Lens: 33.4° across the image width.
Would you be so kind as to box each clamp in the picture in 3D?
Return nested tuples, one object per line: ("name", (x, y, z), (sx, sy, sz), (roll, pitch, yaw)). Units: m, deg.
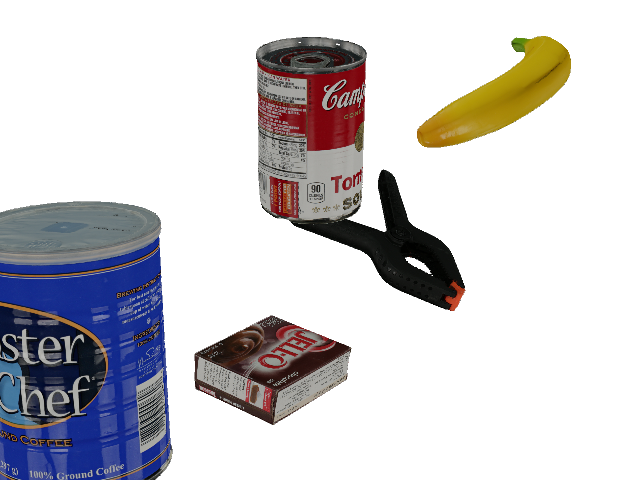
("clamp", (0.073, 0.004, 1.190), (0.164, 0.036, 0.210), (-17, 51, -34))

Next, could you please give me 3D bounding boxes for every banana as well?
("banana", (0.145, -0.116, 0.813), (0.070, 0.037, 0.197), (-11, 20, 39))

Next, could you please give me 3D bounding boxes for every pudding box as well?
("pudding box", (-0.041, 0.110, 0.926), (0.090, 0.039, 0.113), (18, 26, 31))

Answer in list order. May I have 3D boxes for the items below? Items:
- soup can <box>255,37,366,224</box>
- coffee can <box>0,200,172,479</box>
("soup can", (-0.006, -0.069, 0.671), (0.068, 0.102, 0.068), (0, 26, 0))
("coffee can", (-0.136, 0.058, 0.589), (0.103, 0.140, 0.103), (-1, 16, 0))
